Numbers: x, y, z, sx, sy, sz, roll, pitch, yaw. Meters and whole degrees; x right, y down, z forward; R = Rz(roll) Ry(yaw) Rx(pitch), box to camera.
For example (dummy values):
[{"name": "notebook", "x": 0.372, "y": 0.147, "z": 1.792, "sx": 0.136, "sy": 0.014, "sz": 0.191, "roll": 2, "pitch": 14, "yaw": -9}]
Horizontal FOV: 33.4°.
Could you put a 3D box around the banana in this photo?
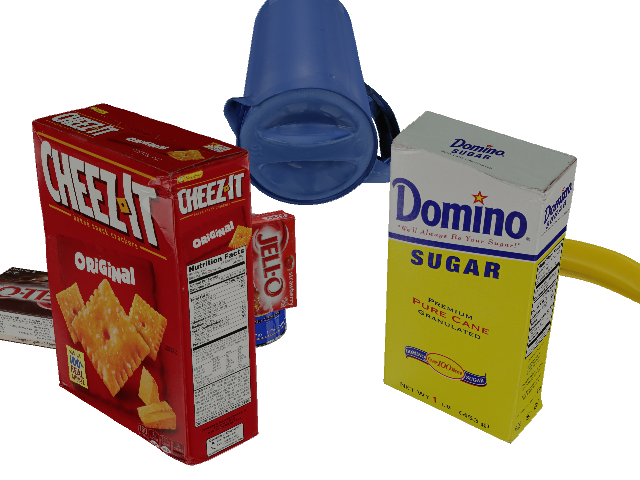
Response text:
[{"name": "banana", "x": 0.252, "y": 0.029, "z": 1.047, "sx": 0.198, "sy": 0.037, "sz": 0.069, "roll": 10, "pitch": 47, "yaw": 26}]

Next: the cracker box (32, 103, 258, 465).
[{"name": "cracker box", "x": -0.124, "y": 0.028, "z": 0.743, "sx": 0.164, "sy": 0.214, "sz": 0.071, "roll": 21, "pitch": 31, "yaw": 41}]

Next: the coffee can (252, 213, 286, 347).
[{"name": "coffee can", "x": -0.096, "y": 0.050, "z": 1.339, "sx": 0.103, "sy": 0.140, "sz": 0.103, "roll": -2, "pitch": 25, "yaw": 1}]

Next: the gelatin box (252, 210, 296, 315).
[{"name": "gelatin box", "x": -0.059, "y": 0.022, "z": 0.958, "sx": 0.073, "sy": 0.089, "sz": 0.030, "roll": -11, "pitch": 21, "yaw": -29}]

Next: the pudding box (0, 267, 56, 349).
[{"name": "pudding box", "x": -0.268, "y": 0.062, "z": 1.003, "sx": 0.114, "sy": 0.039, "sz": 0.090, "roll": 5, "pitch": 20, "yaw": 19}]

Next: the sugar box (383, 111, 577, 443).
[{"name": "sugar box", "x": 0.084, "y": 0.023, "z": 0.601, "sx": 0.093, "sy": 0.176, "sz": 0.048, "roll": 22, "pitch": 43, "yaw": 30}]

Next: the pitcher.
[{"name": "pitcher", "x": -0.006, "y": -0.153, "z": 1.082, "sx": 0.145, "sy": 0.149, "sz": 0.243, "roll": -16, "pitch": 38, "yaw": 11}]
